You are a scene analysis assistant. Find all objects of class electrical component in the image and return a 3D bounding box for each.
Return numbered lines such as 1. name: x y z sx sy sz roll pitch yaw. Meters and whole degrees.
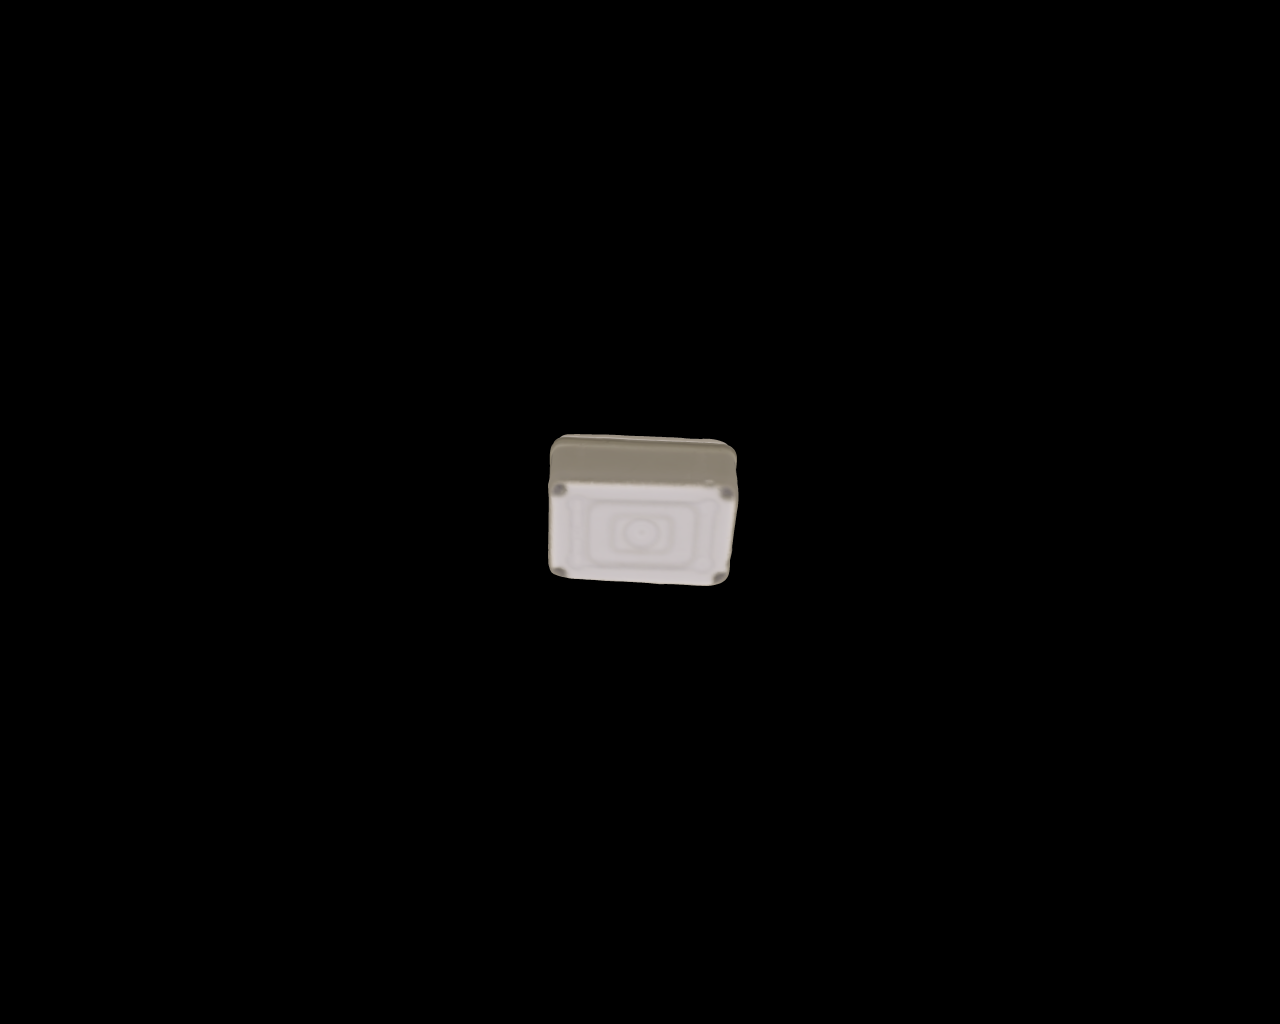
1. electrical component: 0.001 -0.003 0.650 0.113 0.078 0.057 3 35 -2
